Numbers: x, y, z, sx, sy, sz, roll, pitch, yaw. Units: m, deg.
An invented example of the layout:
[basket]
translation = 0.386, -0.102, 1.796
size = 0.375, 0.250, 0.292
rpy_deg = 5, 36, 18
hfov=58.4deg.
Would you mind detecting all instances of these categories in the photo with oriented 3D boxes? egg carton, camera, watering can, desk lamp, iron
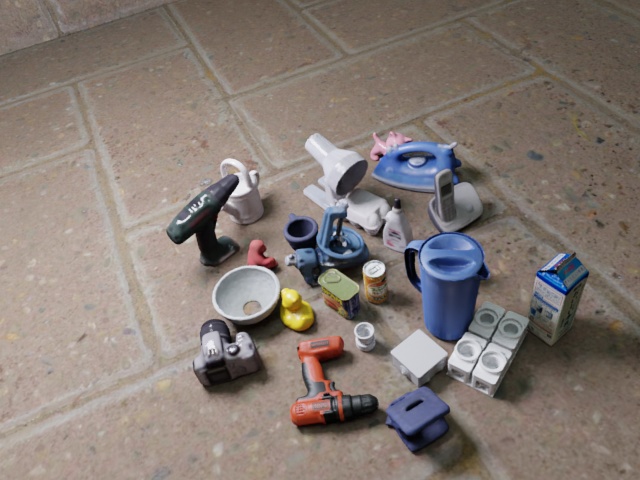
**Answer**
[egg carton]
translation = 0.119, -0.079, 1.562
size = 0.149, 0.069, 0.107
rpy_deg = 28, 57, 30
[camera]
translation = -0.219, 0.238, 1.295
size = 0.143, 0.101, 0.136
rpy_deg = -15, 46, -5
[watering can]
translation = -0.225, -0.138, 1.589
size = 0.100, 0.194, 0.173
rpy_deg = 2, 47, 11
[desk lamp]
translation = 0.034, -0.179, 1.571
size = 0.118, 0.214, 0.202
rpy_deg = -36, 51, -23
[iron]
translation = 0.270, -0.225, 1.626
size = 0.257, 0.142, 0.118
rpy_deg = 4, 48, 14

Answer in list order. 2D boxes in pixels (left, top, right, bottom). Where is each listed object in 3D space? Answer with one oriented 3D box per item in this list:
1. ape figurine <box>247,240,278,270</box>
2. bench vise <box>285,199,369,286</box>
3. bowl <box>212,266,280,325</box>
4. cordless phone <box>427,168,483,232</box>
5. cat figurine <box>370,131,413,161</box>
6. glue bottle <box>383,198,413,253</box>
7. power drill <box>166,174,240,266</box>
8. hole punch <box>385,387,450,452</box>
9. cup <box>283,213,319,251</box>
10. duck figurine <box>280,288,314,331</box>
[ape figurine]
translation = -0.156, 0.037, 1.481
size = 0.076, 0.092, 0.077
rpy_deg = -23, 47, -12
[bench vise]
translation = 0.020, 0.011, 1.388
size = 0.208, 0.220, 0.121
rpy_deg = -32, 50, -20
[bowl]
translation = -0.172, 0.147, 1.392
size = 0.167, 0.075, 0.167
rpy_deg = -5, 46, 5
[cordless phone]
translation = 0.350, -0.118, 1.480
size = 0.148, 0.185, 0.094
rpy_deg = -30, 49, -19
[cat figurine]
translation = 0.211, -0.285, 1.709
size = 0.127, 0.118, 0.067
rpy_deg = 26, 56, 30
[glue bottle]
translation = 0.195, -0.041, 1.441
size = 0.078, 0.173, 0.037
rpy_deg = 17, 52, 24
[power drill]
translation = -0.284, -0.041, 1.496
size = 0.230, 0.209, 0.075
rpy_deg = -39, 52, -25
[hole punch]
translation = 0.190, 0.345, 1.132
size = 0.109, 0.091, 0.100
rpy_deg = -27, 48, -15
[cup]
translation = -0.050, -0.009, 1.506
size = 0.092, 0.095, 0.117
rpy_deg = -24, 48, -13
[duck figurine]
translation = -0.060, 0.158, 1.355
size = 0.078, 0.086, 0.104
rpy_deg = -29, 49, -17
